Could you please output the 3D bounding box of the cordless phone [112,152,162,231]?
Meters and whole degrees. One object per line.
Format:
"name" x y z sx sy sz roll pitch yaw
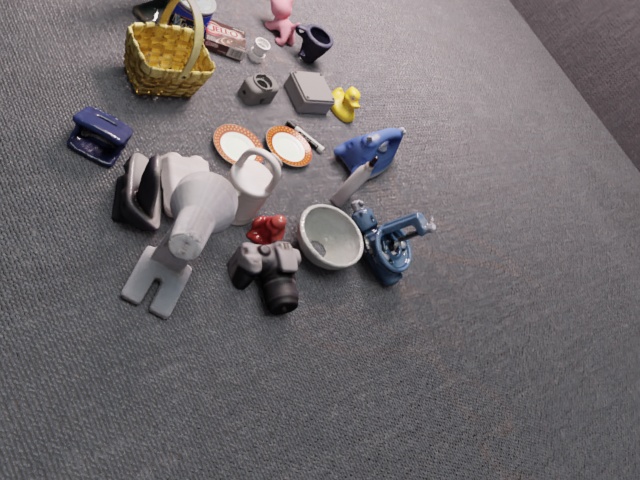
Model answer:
"cordless phone" -0.323 -0.117 1.083 0.094 0.184 0.147 9 55 -30

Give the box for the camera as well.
"camera" -0.097 0.075 1.164 0.144 0.100 0.136 4 57 -33

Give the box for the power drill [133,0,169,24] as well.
"power drill" -0.378 -0.625 1.390 0.075 0.208 0.230 42 45 -2

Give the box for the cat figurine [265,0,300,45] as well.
"cat figurine" -0.104 -0.652 1.666 0.067 0.117 0.127 -25 76 -43

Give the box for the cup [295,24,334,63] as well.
"cup" -0.032 -0.572 1.676 0.118 0.094 0.091 21 49 -21

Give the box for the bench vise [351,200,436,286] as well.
"bench vise" 0.152 -0.014 1.319 0.207 0.219 0.122 39 45 -5

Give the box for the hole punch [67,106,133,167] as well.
"hole punch" -0.436 -0.221 1.144 0.109 0.091 0.101 28 47 -16

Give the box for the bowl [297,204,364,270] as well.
"bowl" 0.012 0.005 1.309 0.168 0.074 0.167 19 50 -24

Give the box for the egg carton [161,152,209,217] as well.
"egg carton" -0.279 -0.113 1.192 0.107 0.069 0.150 4 57 -33

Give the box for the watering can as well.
"watering can" -0.145 -0.127 1.209 0.101 0.193 0.173 27 47 -16

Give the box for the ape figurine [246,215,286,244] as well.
"ape figurine" -0.104 -0.024 1.236 0.076 0.092 0.077 -10 65 -39

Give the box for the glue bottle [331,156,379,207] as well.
"glue bottle" 0.094 -0.151 1.409 0.037 0.172 0.078 42 45 -2

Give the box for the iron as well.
"iron" 0.163 -0.259 1.557 0.259 0.141 0.118 -27 77 -44

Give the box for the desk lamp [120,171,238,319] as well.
"desk lamp" -0.245 0.004 1.032 0.118 0.213 0.203 29 47 -15

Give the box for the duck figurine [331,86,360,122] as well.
"duck figurine" 0.079 -0.402 1.639 0.078 0.086 0.104 -11 66 -39
